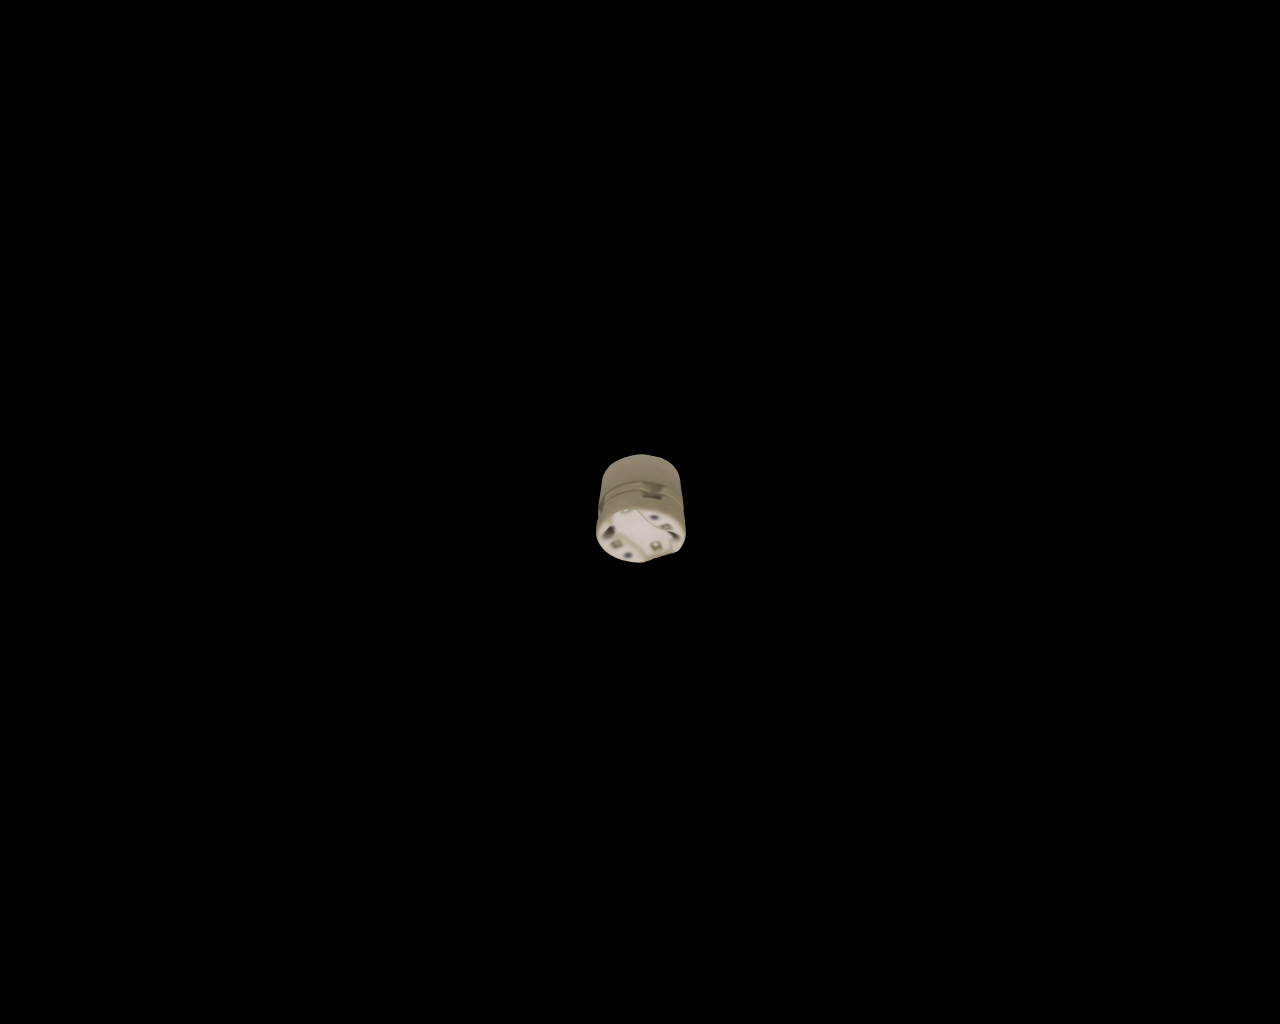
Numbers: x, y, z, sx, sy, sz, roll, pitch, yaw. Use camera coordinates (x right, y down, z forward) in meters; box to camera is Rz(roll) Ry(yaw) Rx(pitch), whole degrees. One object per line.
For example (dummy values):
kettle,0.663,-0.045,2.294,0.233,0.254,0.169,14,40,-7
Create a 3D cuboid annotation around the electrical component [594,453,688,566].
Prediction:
electrical component,0.001,-0.003,0.650,0.055,0.047,0.055,0,-40,0
